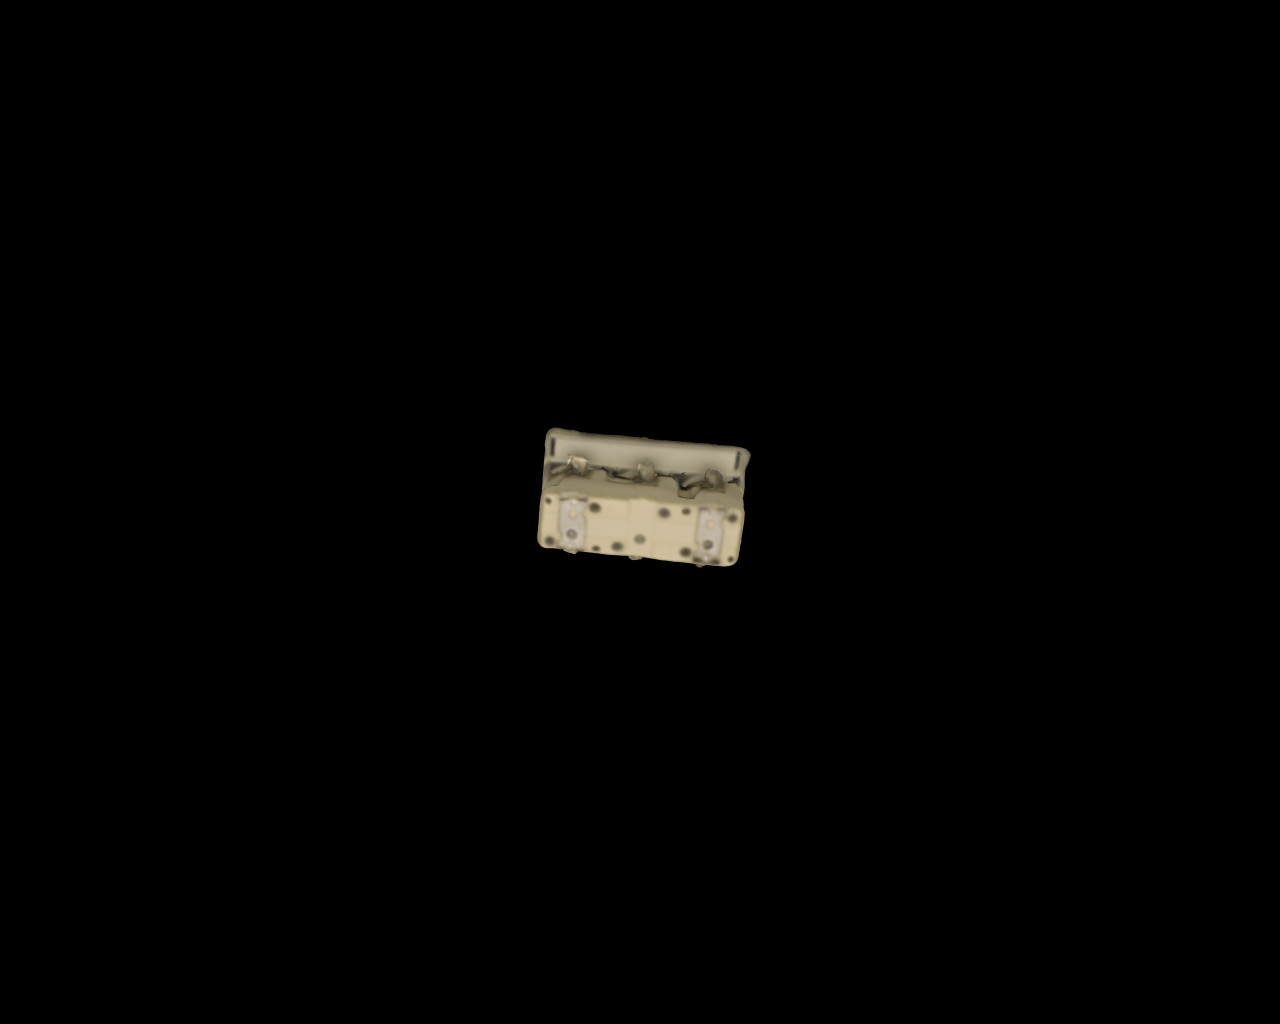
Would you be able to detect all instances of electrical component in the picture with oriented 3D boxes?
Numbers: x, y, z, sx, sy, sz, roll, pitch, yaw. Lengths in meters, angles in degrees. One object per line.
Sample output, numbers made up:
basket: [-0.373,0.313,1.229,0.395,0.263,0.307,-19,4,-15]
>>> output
electrical component: [0.001,-0.003,0.650,0.121,0.078,0.063,6,27,-3]
